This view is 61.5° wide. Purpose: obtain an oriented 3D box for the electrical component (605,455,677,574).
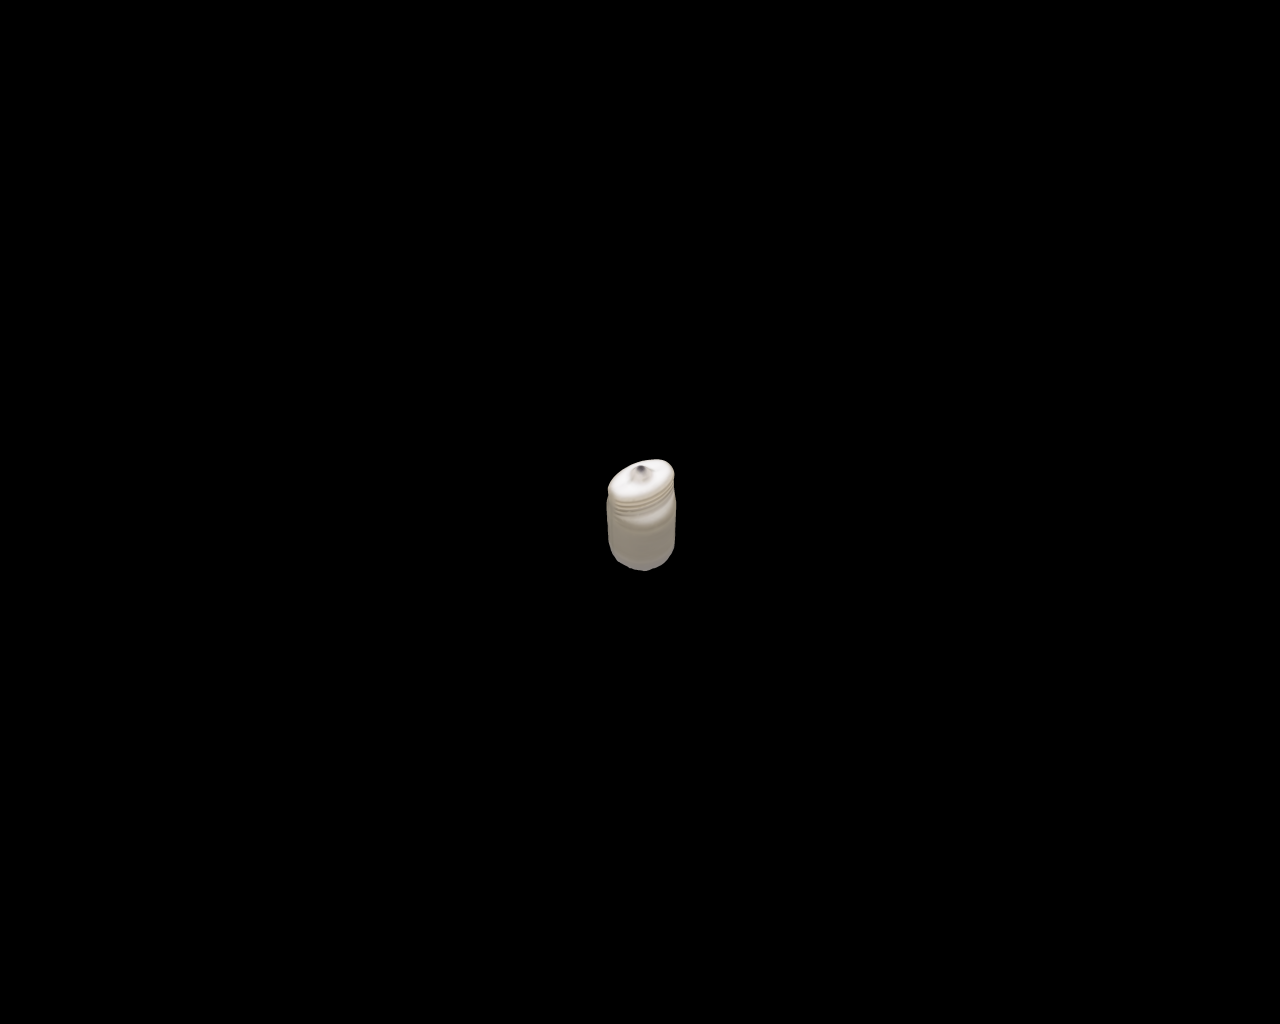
[{"bbox_3d":[0.001,-0.003,0.650,0.043,0.043,0.080,0,-36,0],"label":"electrical component"}]
